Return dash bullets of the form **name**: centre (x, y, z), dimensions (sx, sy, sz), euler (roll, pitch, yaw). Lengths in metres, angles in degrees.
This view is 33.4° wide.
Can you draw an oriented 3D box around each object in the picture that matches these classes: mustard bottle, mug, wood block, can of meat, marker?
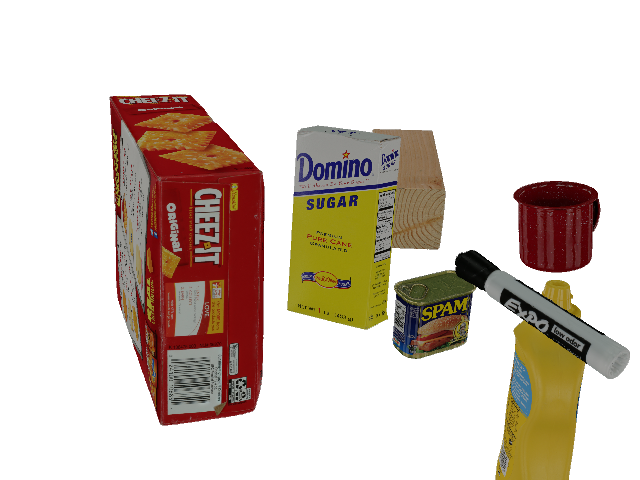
- **mustard bottle**: centre (0.179, 0.123, 0.856), dimensions (0.058, 0.192, 0.096), euler (3, 19, 2)
- **mug**: centre (0.277, -0.018, 1.220), dimensions (0.117, 0.081, 0.093), euler (-20, 26, -34)
- **wood block**: centre (0.117, -0.075, 1.481), dimensions (0.091, 0.090, 0.206), euler (2, 28, 0)
- **can of meat**: centre (0.140, 0.093, 1.335), dimensions (0.101, 0.084, 0.058), euler (-12, 30, -26)
- **marker**: centre (0.121, 0.038, 0.602), dimensions (0.020, 0.020, 0.121), euler (0, 27, -43)

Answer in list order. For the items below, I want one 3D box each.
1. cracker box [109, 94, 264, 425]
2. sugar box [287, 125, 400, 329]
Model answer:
- **cracker box**: centre (-0.096, 0.001, 0.731), dimensions (0.072, 0.164, 0.214), euler (-4, 21, -17)
- **sugar box**: centre (0.020, -0.014, 0.990), dimensions (0.093, 0.176, 0.048), euler (11, 17, 31)
